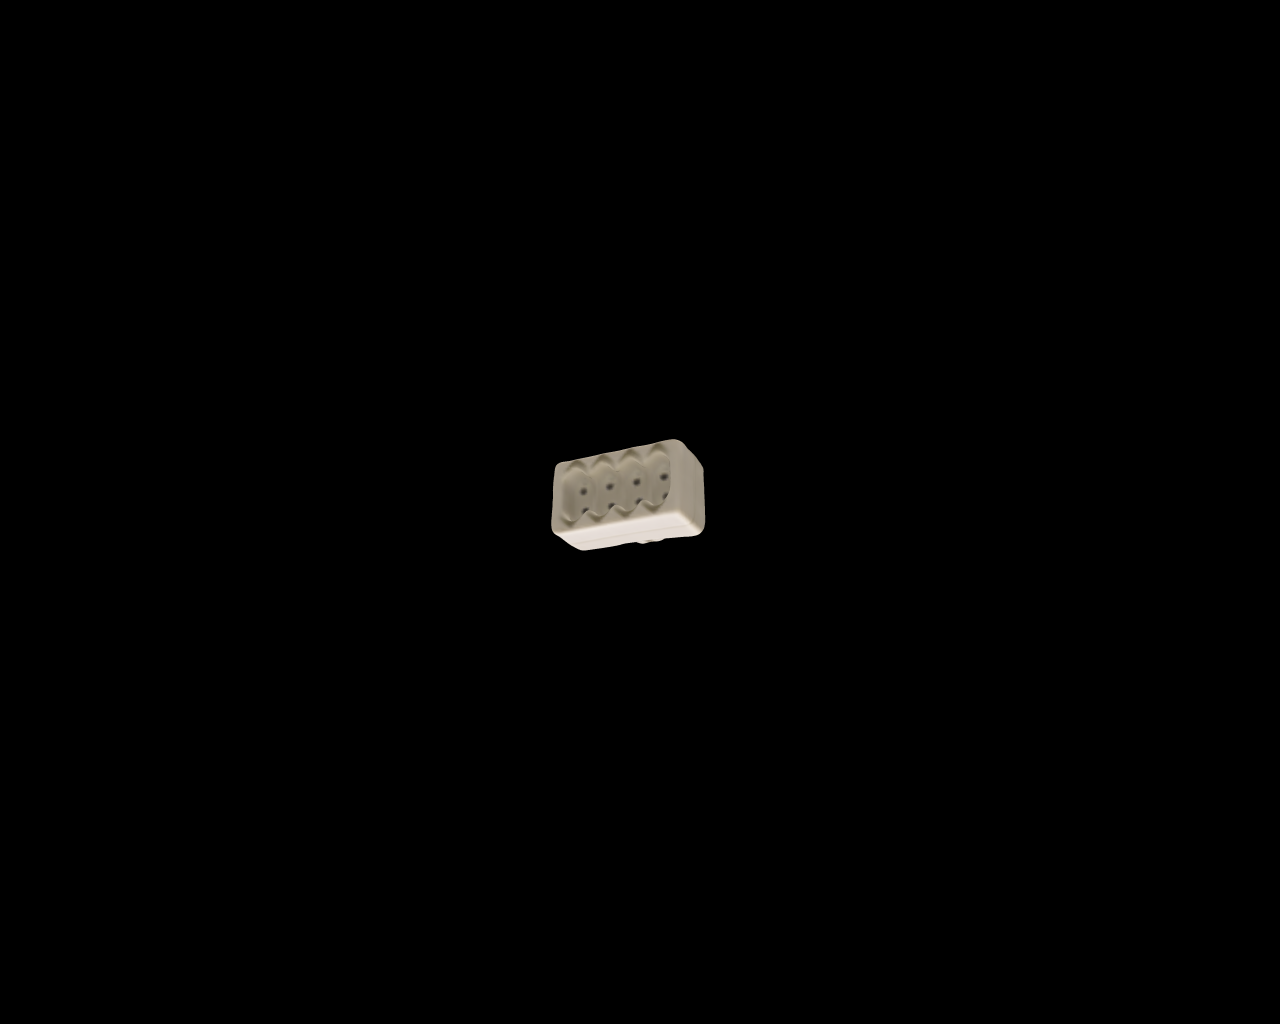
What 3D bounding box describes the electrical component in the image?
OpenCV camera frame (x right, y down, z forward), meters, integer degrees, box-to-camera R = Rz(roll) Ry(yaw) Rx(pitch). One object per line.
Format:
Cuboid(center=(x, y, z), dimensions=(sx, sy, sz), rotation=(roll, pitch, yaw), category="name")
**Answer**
Cuboid(center=(0.001, -0.003, 0.650), dimensions=(0.083, 0.047, 0.075), rotation=(-9, -23, 22), category="electrical component")
